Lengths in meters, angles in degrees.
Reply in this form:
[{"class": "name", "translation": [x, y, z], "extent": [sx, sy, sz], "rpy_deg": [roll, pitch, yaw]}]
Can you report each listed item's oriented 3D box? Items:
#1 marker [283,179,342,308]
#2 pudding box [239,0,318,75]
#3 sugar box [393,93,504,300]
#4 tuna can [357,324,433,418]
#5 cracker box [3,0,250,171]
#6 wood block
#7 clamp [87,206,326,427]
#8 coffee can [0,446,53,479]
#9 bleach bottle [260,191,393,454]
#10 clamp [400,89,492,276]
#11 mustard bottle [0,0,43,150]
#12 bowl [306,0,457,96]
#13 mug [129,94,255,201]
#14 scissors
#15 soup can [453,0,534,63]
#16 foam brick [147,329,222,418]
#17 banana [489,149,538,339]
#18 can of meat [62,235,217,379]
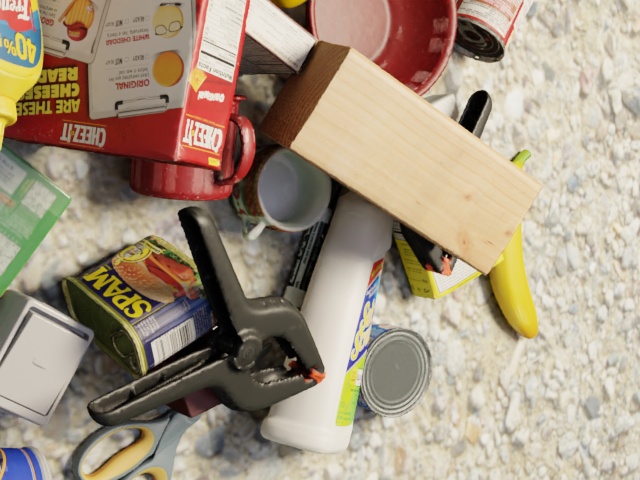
[{"class": "marker", "translation": [-0.006, 0.001, 0.957], "extent": [0.020, 0.020, 0.121], "rpy_deg": [23, 83, -34]}, {"class": "pudding box", "translation": [-0.070, -0.175, 0.850], "extent": [0.113, 0.090, 0.039], "rpy_deg": [32, 78, -32]}, {"class": "sugar box", "translation": [0.107, -0.041, 1.014], "extent": [0.093, 0.048, 0.176], "rpy_deg": [-28, 108, -26]}, {"class": "tuna can", "translation": [0.063, 0.123, 1.010], "extent": [0.085, 0.034, 0.086], "rpy_deg": [-4, 98, -33]}, {"class": "cracker box", "translation": [-0.134, -0.166, 0.760], "extent": [0.072, 0.164, 0.214], "rpy_deg": [8, 91, -64]}, {"class": "wood block", "translation": [0.065, -0.067, 0.867], "extent": [0.205, 0.091, 0.090], "rpy_deg": [31, 92, -24]}, {"class": "clamp", "translation": [-0.073, 0.087, 0.803], "extent": [0.209, 0.036, 0.164], "rpy_deg": [37, 81, -47]}, {"class": "coffee can", "translation": [-0.272, 0.196, 0.749], "extent": [0.140, 0.103, 0.103], "rpy_deg": [9, 91, -35]}, {"class": "bleach bottle", "translation": [0.017, 0.057, 0.938], "extent": [0.102, 0.068, 0.251], "rpy_deg": [28, 75, -73]}, {"class": "clamp", "translation": [0.098, -0.053, 0.955], "extent": [0.120, 0.039, 0.171], "rpy_deg": [1, 97, -28]}, {"class": "mustard bottle", "translation": [-0.227, -0.151, 0.710], "extent": [0.096, 0.058, 0.191], "rpy_deg": [12, 71, -63]}, {"class": "bowl", "translation": [0.044, -0.198, 0.945], "extent": [0.161, 0.055, 0.162], "rpy_deg": [-5, 98, -34]}, {"class": "mug", "translation": [-0.097, -0.074, 0.832], "extent": [0.093, 0.117, 0.081], "rpy_deg": [-8, 106, -55]}, {"class": "scissors", "translation": [-0.113, 0.167, 0.907], "extent": [0.201, 0.016, 0.096], "rpy_deg": [-22, 109, -30]}, {"class": "soup can", "translation": [0.167, -0.230, 1.018], "extent": [0.068, 0.069, 0.102], "rpy_deg": [38, 74, -31]}, {"class": "foam brick", "translation": [-0.108, 0.103, 0.865], "extent": [0.052, 0.078, 0.051], "rpy_deg": [-25, 111, -30]}, {"class": "banana", "translation": [0.197, 0.009, 1.085], "extent": [0.069, 0.037, 0.198], "rpy_deg": [-7, 100, -33]}, {"class": "can of meat", "translation": [-0.135, 0.048, 0.826], "extent": [0.083, 0.102, 0.057], "rpy_deg": [-32, 137, -30]}]
